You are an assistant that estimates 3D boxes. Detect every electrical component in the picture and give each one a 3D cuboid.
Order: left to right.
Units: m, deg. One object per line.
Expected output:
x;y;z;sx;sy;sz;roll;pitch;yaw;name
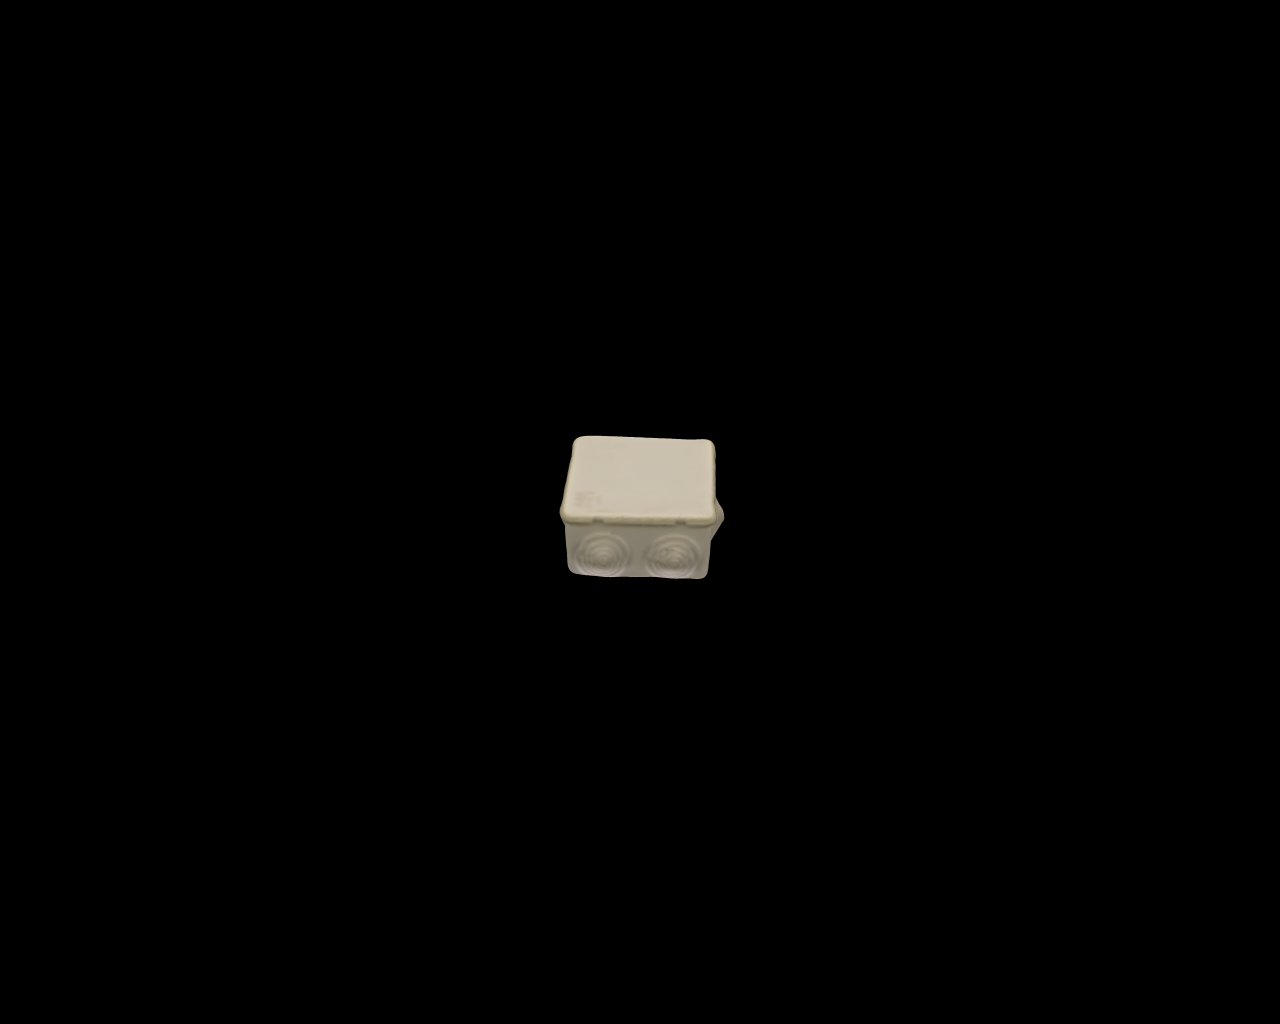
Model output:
0.001;-0.003;0.650;0.100;0.048;0.100;2;36;2;electrical component
